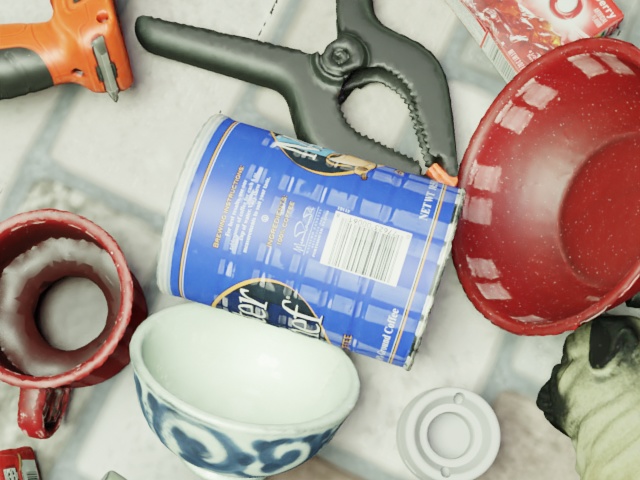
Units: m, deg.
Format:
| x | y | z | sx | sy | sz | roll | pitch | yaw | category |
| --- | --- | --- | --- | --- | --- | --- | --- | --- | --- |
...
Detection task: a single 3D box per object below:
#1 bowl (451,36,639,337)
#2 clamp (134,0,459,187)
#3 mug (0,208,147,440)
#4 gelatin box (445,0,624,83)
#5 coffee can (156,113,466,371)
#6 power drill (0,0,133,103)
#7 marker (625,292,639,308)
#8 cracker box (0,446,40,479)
| x | y | z | sx | sy | sz | roll | pitch | yaw | category |
| --- | --- | --- | --- | --- | --- | --- | --- | --- | --- |
| 0.142 | -0.023 | 0.570 | 0.055 | 0.162 | 0.162 | 16 | 76 | -32 | bowl |
| 0.016 | -0.111 | 0.631 | 0.210 | 0.036 | 0.164 | 44 | 82 | 12 | clamp |
| -0.141 | 0.049 | 0.579 | 0.093 | 0.081 | 0.117 | 4 | 78 | 2 | mug |
| 0.123 | -0.143 | 0.637 | 0.073 | 0.030 | 0.089 | -33 | 79 | -5 | gelatin box |
| -0.004 | 0.001 | 0.574 | 0.140 | 0.103 | 0.103 | 17 | 79 | 5 | coffee can |
| -0.211 | -0.124 | 0.618 | 0.187 | 0.057 | 0.184 | -16 | 57 | -5 | power drill |
| 0.229 | 0.038 | 0.601 | 0.121 | 0.020 | 0.020 | 9 | 79 | 4 | marker |
| -0.240 | 0.215 | 0.551 | 0.213 | 0.072 | 0.164 | -16 | 80 | -2 | cracker box |
